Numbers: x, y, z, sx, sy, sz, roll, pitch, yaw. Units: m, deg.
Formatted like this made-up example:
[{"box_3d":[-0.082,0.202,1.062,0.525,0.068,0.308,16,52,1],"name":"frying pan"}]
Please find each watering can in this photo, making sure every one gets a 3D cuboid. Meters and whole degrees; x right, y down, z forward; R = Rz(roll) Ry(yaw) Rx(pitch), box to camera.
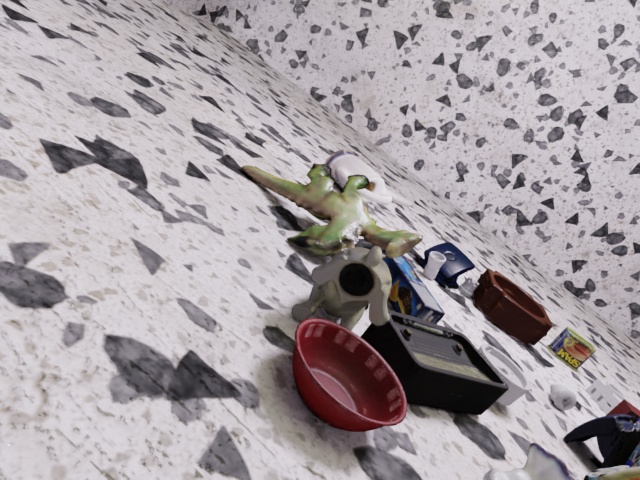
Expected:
[{"box_3d":[0.146,-0.177,1.609,0.227,0.103,0.347,45,21,29],"name":"watering can"}]

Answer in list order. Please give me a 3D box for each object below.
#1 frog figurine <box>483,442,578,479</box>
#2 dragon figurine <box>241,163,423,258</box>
[{"box_3d":[0.235,0.328,0.580,0.161,0.120,0.139,-23,64,-29],"name":"frog figurine"},{"box_3d":[0.003,-0.052,1.042,0.410,0.120,0.247,13,28,4],"name":"dragon figurine"}]
